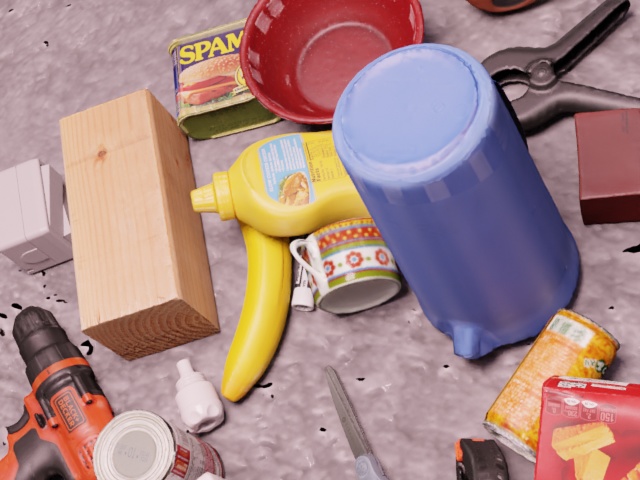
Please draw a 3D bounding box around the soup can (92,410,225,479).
[{"bbox_3d":[-0.122,0.175,0.821,0.068,0.102,0.068,-7,65,15],"label":"soup can"}]

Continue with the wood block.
[{"bbox_3d":[-0.158,-0.014,0.925,0.091,0.090,0.206,-18,63,11],"label":"wood block"}]

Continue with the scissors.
[{"bbox_3d":[0.050,0.171,0.793,0.096,0.016,0.202,-36,54,41],"label":"scissors"}]

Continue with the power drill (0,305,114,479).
[{"bbox_3d":[-0.266,0.168,0.897,0.187,0.057,0.184,-36,61,0],"label":"power drill"}]

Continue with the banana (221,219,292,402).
[{"bbox_3d":[-0.054,0.037,0.901,0.070,0.037,0.198,-23,58,31],"label":"banana"}]

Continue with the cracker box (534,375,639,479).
[{"bbox_3d":[0.216,0.202,0.676,0.164,0.072,0.214,5,89,21],"label":"cracker box"}]

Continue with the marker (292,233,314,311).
[{"bbox_3d":[-0.006,0.001,0.908,0.020,0.020,0.121,1,67,19],"label":"marker"}]

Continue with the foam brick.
[{"bbox_3d":[0.229,-0.057,0.838,0.053,0.051,0.078,-4,65,16],"label":"foam brick"}]

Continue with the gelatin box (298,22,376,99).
[{"bbox_3d":[0.010,-0.170,0.973,0.073,0.030,0.089,-25,64,7],"label":"gelatin box"}]

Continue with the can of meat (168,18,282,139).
[{"bbox_3d":[-0.085,-0.146,0.980,0.102,0.057,0.084,-13,66,13],"label":"can of meat"}]

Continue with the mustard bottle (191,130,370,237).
[{"bbox_3d":[-0.011,-0.048,0.882,0.191,0.058,0.096,-10,52,-3],"label":"mustard bottle"}]

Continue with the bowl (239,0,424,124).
[{"bbox_3d":[0.015,-0.162,0.919,0.162,0.055,0.162,-6,69,15],"label":"bowl"}]

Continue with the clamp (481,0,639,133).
[{"bbox_3d":[0.195,-0.125,0.888,0.171,0.039,0.120,-23,56,12],"label":"clamp"}]

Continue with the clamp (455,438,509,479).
[{"bbox_3d":[0.112,0.219,0.718,0.036,0.165,0.210,3,27,0],"label":"clamp"}]

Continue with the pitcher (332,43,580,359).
[{"bbox_3d":[0.101,-0.037,0.763,0.145,0.242,0.149,-32,54,4],"label":"pitcher"}]

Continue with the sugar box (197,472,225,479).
[{"bbox_3d":[-0.067,0.264,0.754,0.093,0.048,0.176,-38,55,5],"label":"sugar box"}]
